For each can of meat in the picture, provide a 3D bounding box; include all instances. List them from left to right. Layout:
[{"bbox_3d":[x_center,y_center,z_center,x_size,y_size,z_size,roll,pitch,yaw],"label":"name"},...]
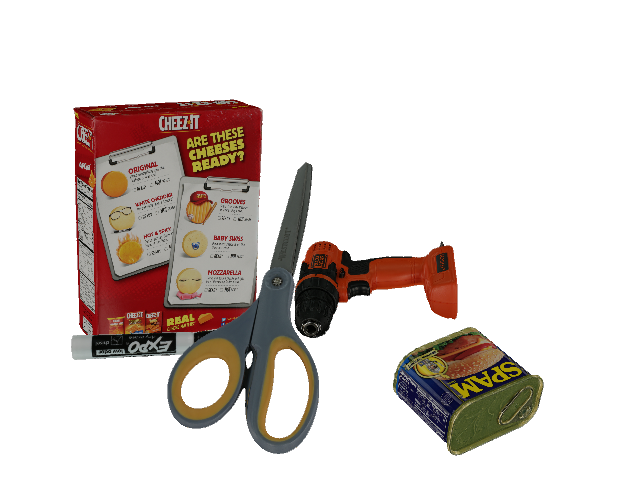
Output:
[{"bbox_3d":[0.126,0.127,0.924,0.101,0.057,0.084,-17,38,-29],"label":"can of meat"}]

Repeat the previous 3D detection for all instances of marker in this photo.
[{"bbox_3d":[-0.129,0.080,0.818,0.121,0.020,0.020,-2,0,-2],"label":"marker"}]

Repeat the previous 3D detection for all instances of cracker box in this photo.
[{"bbox_3d":[-0.143,-0.020,0.999,0.163,0.214,0.072,-7,18,-29],"label":"cracker box"}]

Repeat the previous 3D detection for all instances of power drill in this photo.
[{"bbox_3d":[0.064,0.055,1.240,0.187,0.057,0.184,0,28,5],"label":"power drill"}]

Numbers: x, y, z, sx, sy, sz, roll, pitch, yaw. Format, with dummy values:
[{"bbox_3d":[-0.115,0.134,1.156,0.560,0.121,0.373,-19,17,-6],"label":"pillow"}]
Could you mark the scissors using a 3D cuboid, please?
[{"bbox_3d":[-0.045,0.036,0.645,0.096,0.202,0.016,-6,-36,1],"label":"scissors"}]
